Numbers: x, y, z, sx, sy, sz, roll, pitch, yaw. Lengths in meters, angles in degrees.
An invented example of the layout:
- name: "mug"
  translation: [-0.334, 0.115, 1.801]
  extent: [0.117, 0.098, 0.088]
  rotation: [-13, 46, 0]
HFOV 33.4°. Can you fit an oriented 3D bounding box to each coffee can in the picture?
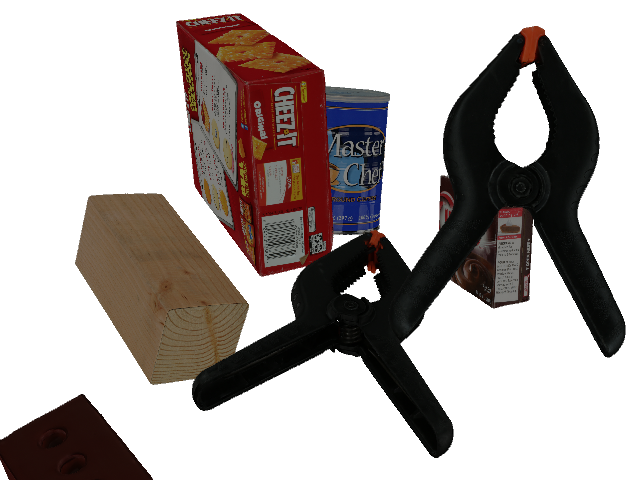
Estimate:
- name: "coffee can"
  translation: [0.016, -0.085, 1.104]
  extent: [0.103, 0.140, 0.103]
  rotation: [3, 12, -1]

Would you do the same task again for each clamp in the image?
- name: "clamp"
  translation: [0.091, -0.021, 0.550]
  extent: [0.120, 0.171, 0.039]
  rotation: [-4, -1, -2]
- name: "clamp"
  translation: [0.028, 0.063, 0.725]
  extent: [0.165, 0.036, 0.209]
  rotation: [15, 36, 14]

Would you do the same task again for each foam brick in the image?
- name: "foam brick"
  translation: [-0.117, 0.126, 0.528]
  extent: [0.052, 0.051, 0.078]
  rotation: [-29, 42, -25]

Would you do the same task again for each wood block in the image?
- name: "wood block"
  translation: [-0.167, 0.043, 1.089]
  extent: [0.090, 0.091, 0.206]
  rotation: [-3, 34, -35]

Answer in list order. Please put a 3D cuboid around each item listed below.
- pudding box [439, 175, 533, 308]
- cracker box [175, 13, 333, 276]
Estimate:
- name: "pudding box"
  translation: [0.138, -0.003, 0.911]
  extent: [0.039, 0.090, 0.114]
  rotation: [-7, 17, -19]
- name: "cracker box"
  translation: [-0.058, -0.090, 0.909]
  extent: [0.072, 0.164, 0.214]
  rotation: [-11, 27, -17]
